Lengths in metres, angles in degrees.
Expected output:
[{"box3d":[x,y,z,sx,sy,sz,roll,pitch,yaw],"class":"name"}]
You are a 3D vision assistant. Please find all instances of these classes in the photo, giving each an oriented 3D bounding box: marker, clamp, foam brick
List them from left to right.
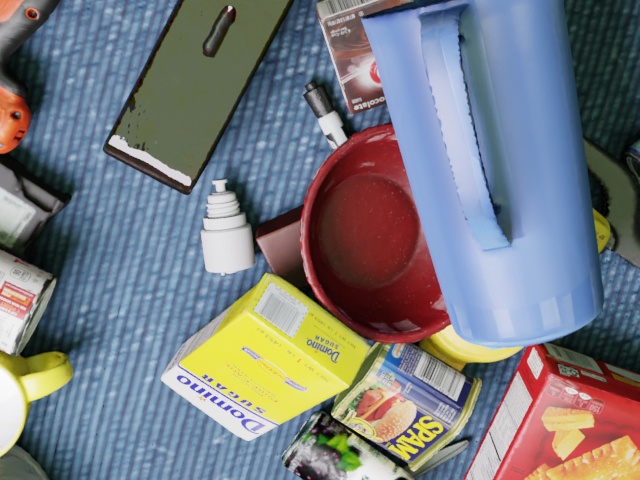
[{"box3d":[-0.006,0.001,0.846,0.078,0.051,0.053,-24,102,1],"class":"foam brick"},{"box3d":[0.020,-0.072,0.851,0.020,0.020,0.121,-28,100,1],"class":"marker"},{"box3d":[0.234,0.000,0.865,0.164,0.036,0.210,-14,98,7],"class":"clamp"}]

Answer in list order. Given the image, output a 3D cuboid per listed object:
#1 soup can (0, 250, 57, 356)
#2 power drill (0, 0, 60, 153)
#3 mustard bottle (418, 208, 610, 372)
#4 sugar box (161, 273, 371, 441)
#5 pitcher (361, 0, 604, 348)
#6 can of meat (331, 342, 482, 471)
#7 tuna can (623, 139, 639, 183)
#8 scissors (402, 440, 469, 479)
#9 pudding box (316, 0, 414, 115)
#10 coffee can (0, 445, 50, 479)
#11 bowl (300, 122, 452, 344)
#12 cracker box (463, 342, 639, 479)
[{"box3d":[-0.255,0.035,0.783,0.102,0.068,0.068,26,97,-6],"class":"soup can"},{"box3d":[-0.264,-0.184,0.794,0.184,0.057,0.188,33,97,-1],"class":"power drill"},{"box3d":[0.136,0.039,0.845,0.096,0.058,0.192,35,110,4],"class":"mustard bottle"},{"box3d":[-0.047,0.094,0.803,0.093,0.177,0.048,38,53,-8],"class":"sugar box"},{"box3d":[0.116,-0.052,0.718,0.149,0.145,0.243,-21,104,-26],"class":"pitcher"},{"box3d":[0.066,0.127,0.848,0.084,0.057,0.102,32,140,-2],"class":"can of meat"},{"box3d":[0.278,-0.047,0.839,0.034,0.086,0.086,-39,100,4],"class":"tuna can"},{"box3d":[0.038,0.236,0.904,0.201,0.016,0.096,-13,98,-1],"class":"scissors"},{"box3d":[0.062,-0.155,0.809,0.113,0.039,0.090,-17,130,5],"class":"pudding box"},{"box3d":[-0.283,0.239,0.841,0.140,0.103,0.103,-33,100,2],"class":"coffee can"},{"box3d":[0.049,-0.006,0.796,0.161,0.055,0.162,-1,93,-24],"class":"bowl"},{"box3d":[0.209,0.206,0.866,0.164,0.072,0.214,19,107,-8],"class":"cracker box"}]
